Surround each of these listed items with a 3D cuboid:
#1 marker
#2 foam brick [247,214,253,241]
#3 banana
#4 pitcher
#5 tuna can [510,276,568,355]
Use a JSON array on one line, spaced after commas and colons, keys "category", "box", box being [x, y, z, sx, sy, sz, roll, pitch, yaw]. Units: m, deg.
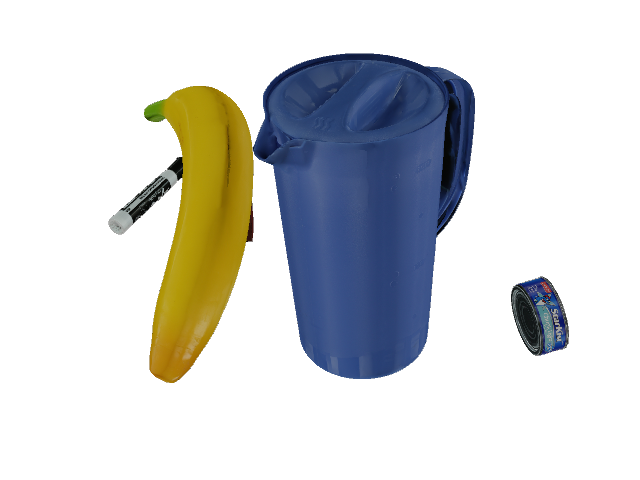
[{"category": "marker", "box": [-0.167, -0.047, 1.061, 0.020, 0.020, 0.121, 0, 35, 36]}, {"category": "foam brick", "box": [-0.121, -0.031, 1.286, 0.078, 0.053, 0.051, -2, 27, 1]}, {"category": "banana", "box": [-0.062, -0.020, 0.553, 0.037, 0.198, 0.070, 22, -50, -28]}, {"category": "pitcher", "box": [0.040, -0.016, 0.832, 0.149, 0.243, 0.145, 4, 38, 10]}, {"category": "tuna can", "box": [0.247, 0.086, 1.208, 0.033, 0.086, 0.086, -15, 2, -8]}]
